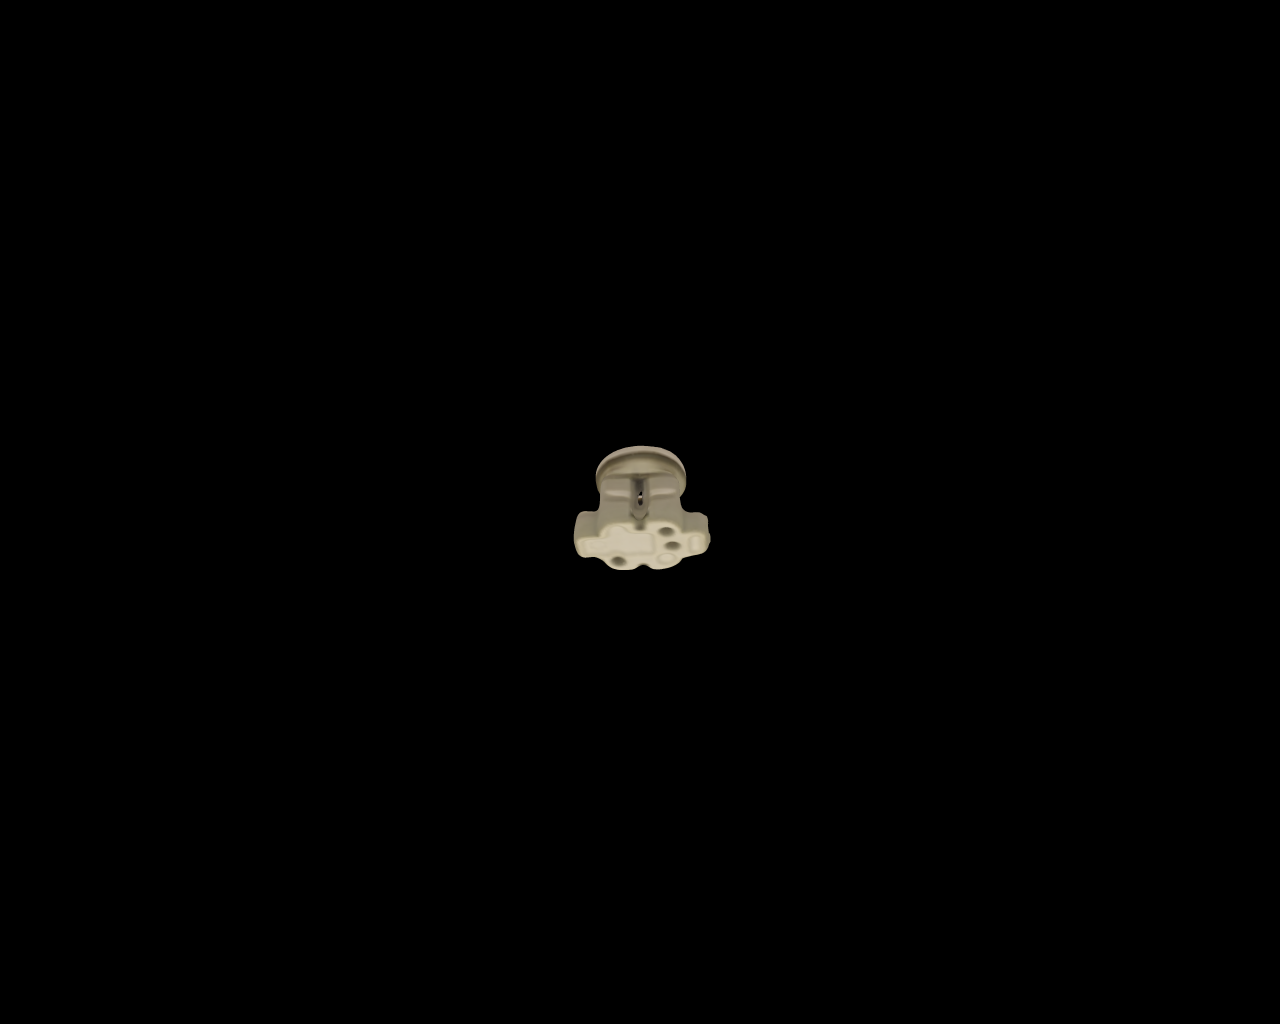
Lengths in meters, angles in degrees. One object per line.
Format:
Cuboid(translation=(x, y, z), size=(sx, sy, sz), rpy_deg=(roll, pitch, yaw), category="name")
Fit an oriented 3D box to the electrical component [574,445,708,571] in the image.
Cuboid(translation=(0.001, -0.003, 0.650), size=(0.078, 0.057, 0.058), rpy_deg=(-2, -36, 2), category="electrical component")
